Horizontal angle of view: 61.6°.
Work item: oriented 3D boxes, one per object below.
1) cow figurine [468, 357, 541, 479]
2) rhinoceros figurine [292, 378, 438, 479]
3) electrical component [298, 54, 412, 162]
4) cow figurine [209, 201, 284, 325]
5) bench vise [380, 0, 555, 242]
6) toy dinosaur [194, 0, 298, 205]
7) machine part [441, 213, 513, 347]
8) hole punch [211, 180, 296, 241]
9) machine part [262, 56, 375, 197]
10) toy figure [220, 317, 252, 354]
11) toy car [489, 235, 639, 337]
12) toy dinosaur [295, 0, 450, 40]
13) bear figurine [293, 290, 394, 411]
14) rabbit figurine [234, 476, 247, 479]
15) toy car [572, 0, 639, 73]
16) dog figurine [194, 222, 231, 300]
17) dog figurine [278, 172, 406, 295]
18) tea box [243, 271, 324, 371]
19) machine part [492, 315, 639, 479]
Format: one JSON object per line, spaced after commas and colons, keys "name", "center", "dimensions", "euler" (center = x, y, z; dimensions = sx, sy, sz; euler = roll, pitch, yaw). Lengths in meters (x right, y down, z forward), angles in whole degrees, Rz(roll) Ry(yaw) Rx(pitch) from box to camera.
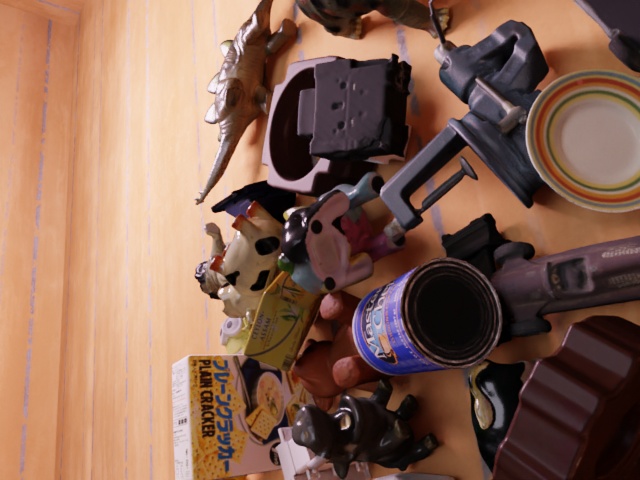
{"name": "cow figurine", "center": [0.181, 0.195, 0.494], "dimensions": [0.068, 0.098, 0.167], "euler": [-21, 66, 45]}
{"name": "rhinoceros figurine", "center": [0.049, 0.214, 0.602], "dimensions": [0.112, 0.190, 0.073], "euler": [-41, 47, 20]}
{"name": "electrical component", "center": [0.037, -0.152, 0.641], "dimensions": [0.134, 0.058, 0.114], "euler": [1, 86, 33]}
{"name": "cow figurine", "center": [-0.104, 0.051, 0.846], "dimensions": [0.127, 0.085, 0.194], "euler": [36, 123, 6]}
{"name": "bench vise", "center": [0.147, -0.100, 0.558], "dimensions": [0.240, 0.128, 0.224], "euler": [-43, 69, 17]}
{"name": "toy dinosaur", "center": [-0.155, -0.283, 1.046], "dimensions": [0.199, 0.105, 0.471], "euler": [24, 94, 61]}
{"name": "machine part", "center": [0.175, 0.045, 0.582], "dimensions": [0.084, 0.039, 0.139], "euler": [-29, 59, 42]}
{"name": "hole punch", "center": [-0.104, -0.046, 0.909], "dimensions": [0.116, 0.142, 0.092], "euler": [-30, 80, 42]}
{"name": "machine part", "center": [0.002, -0.166, 0.816], "dimensions": [0.201, 0.087, 0.201], "euler": [17, 99, 54]}
{"name": "toy figure", "center": [-0.115, 0.204, 0.914], "dimensions": [0.082, 0.089, 0.180], "euler": [-32, 64, 11]}
{"name": "toy car", "center": [0.240, 0.031, 0.470], "dimensions": [0.202, 0.053, 0.089], "euler": [-19, 66, 44]}
{"name": "toy dinosaur", "center": [0.036, -0.343, 0.713], "dimensions": [0.405, 0.192, 0.131], "euler": [13, 92, 53]}
{"name": "bear figurine", "center": [0.017, 0.153, 0.705], "dimensions": [0.196, 0.132, 0.120], "euler": [-31, 58, 40]}
{"name": "rabbit figurine", "center": [-0.147, 0.396, 0.920], "dimensions": [0.163, 0.122, 0.173], "euler": [41, 131, 39]}
{"name": "toy car", "center": [0.274, -0.223, 0.481], "dimensions": [0.073, 0.056, 0.202], "euler": [-53, 43, 42]}
{"name": "dog figurine", "center": [-0.164, 0.075, 1.006], "dimensions": [0.190, 0.121, 0.172], "euler": [114, 147, -43]}
{"name": "dog figurine", "center": [-0.001, -0.002, 0.704], "dimensions": [0.219, 0.191, 0.108], "euler": [-12, 108, 61]}
{"name": "tea box", "center": [-0.042, 0.100, 0.762], "dimensions": [0.169, 0.068, 0.098], "euler": [-46, -24, -75]}
{"name": "machine part", "center": [0.210, 0.141, 0.407], "dimensions": [0.056, 0.179, 0.179], "euler": [29, 107, 49]}
